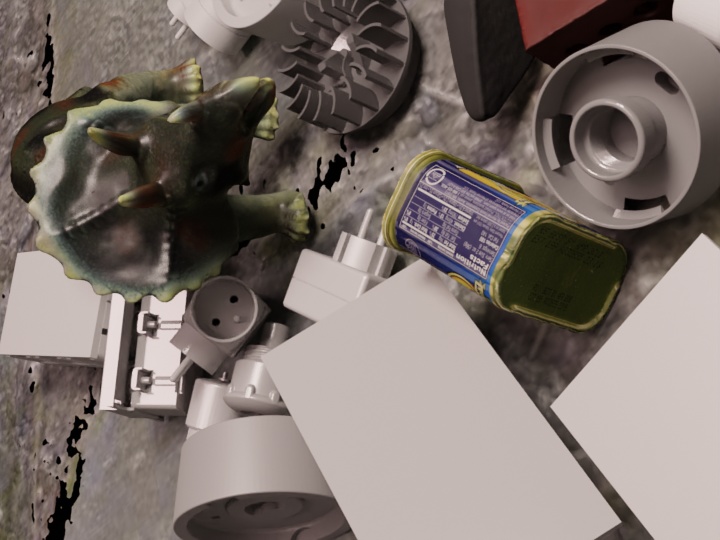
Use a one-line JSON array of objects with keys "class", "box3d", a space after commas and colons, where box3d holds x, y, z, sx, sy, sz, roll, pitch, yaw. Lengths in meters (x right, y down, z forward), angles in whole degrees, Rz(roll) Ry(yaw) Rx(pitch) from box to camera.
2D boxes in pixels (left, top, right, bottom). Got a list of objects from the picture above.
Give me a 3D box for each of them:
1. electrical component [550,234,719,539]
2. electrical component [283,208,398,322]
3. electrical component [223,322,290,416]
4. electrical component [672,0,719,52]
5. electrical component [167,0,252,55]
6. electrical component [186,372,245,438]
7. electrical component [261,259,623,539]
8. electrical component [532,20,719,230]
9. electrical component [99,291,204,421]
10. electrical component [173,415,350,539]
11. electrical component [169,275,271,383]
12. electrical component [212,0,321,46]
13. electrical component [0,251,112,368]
[{"class": "electrical component", "box3d": [0.180, 0.088, 0.441, 0.105, 0.060, 0.186, -53, 46, 20]}, {"class": "electrical component", "box3d": [0.000, 0.000, 0.666, 0.066, 0.047, 0.076, 22, 93, 47]}, {"class": "electrical component", "box3d": [-0.062, 0.066, 0.712, 0.048, 0.048, 0.062, -6, 65, 45]}, {"class": "electrical component", "box3d": [0.187, -0.121, 0.516, 0.078, 0.040, 0.040, 42, 108, 45]}, {"class": "electrical component", "box3d": [-0.131, -0.219, 0.869, 0.073, 0.052, 0.138, -46, 49, 26]}, {"class": "electrical component", "box3d": [-0.100, 0.109, 0.739, 0.040, 0.040, 0.078, 7, 82, 47]}, {"class": "electrical component", "box3d": [0.039, 0.096, 0.550, 0.105, 0.060, 0.186, -31, 50, -3]}, {"class": "electrical component", "box3d": [0.136, -0.070, 0.532, 0.099, 0.064, 0.099, 18, 117, 38]}, {"class": "electrical component", "box3d": [-0.145, 0.045, 0.785, 0.063, 0.079, 0.121, -1, 74, 16]}, {"class": "electrical component", "box3d": [-0.057, 0.123, 0.645, 0.108, 0.108, 0.060, -31, 50, 36]}, {"class": "electrical component", "box3d": [-0.101, 0.044, 0.722, 0.079, 0.044, 0.077, -52, 0, -9]}, {"class": "electrical component", "box3d": [-0.051, -0.215, 0.779, 0.108, 0.060, 0.108, -17, 65, 42]}, {"class": "electrical component", "box3d": [-0.224, 0.032, 0.877, 0.150, 0.062, 0.089, -3, 75, 46]}]
